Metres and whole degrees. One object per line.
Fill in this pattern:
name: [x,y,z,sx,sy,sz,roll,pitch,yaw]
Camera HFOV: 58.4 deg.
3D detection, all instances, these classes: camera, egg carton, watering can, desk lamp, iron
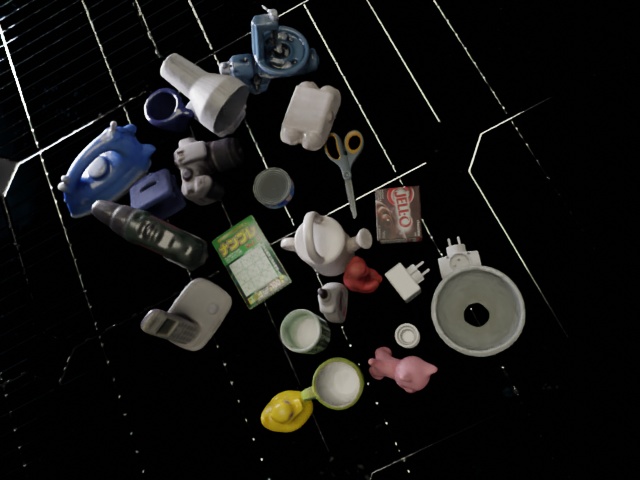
camera: [-0.238,-0.166,1.251,0.136,0.101,0.143,-14,74,10]
egg carton: [-0.019,-0.268,1.241,0.107,0.069,0.150,16,81,16]
watering can: [0.010,0.002,1.103,0.172,0.194,0.101,-24,72,7]
desk lamp: [-0.237,-0.302,1.223,0.203,0.214,0.118,35,87,18]
iron: [-0.504,-0.158,1.289,0.258,0.142,0.118,-46,71,0]

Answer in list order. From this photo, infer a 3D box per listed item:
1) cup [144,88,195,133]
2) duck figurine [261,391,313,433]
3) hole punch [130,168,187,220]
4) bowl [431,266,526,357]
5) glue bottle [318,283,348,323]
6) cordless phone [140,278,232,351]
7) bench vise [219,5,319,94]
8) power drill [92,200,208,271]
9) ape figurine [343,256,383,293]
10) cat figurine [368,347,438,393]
cup: [-0.325,-0.283,1.302,0.117,0.095,0.092,13,80,16]
duck figurine: [-0.070,0.331,1.100,0.104,0.086,0.077,-24,72,7]
hole punch: [-0.370,-0.103,1.271,0.108,0.091,0.101,-29,72,5]
bowl: [0.292,0.135,1.068,0.167,0.075,0.167,-3,76,13]
glue bottle: [0.020,0.112,1.085,0.037,0.173,0.078,-1,76,13]
cordless phone: [-0.267,0.142,1.139,0.094,0.185,0.148,31,85,18]
bench vise: [-0.119,-0.392,1.214,0.207,0.220,0.121,-30,72,5]
power drill: [-0.326,-0.003,1.175,0.229,0.209,0.076,22,83,17]
ape figurine: [0.078,0.066,1.126,0.076,0.092,0.078,-17,73,9]
cat figurine: [0.149,0.240,1.054,0.127,0.118,0.067,15,80,16]
